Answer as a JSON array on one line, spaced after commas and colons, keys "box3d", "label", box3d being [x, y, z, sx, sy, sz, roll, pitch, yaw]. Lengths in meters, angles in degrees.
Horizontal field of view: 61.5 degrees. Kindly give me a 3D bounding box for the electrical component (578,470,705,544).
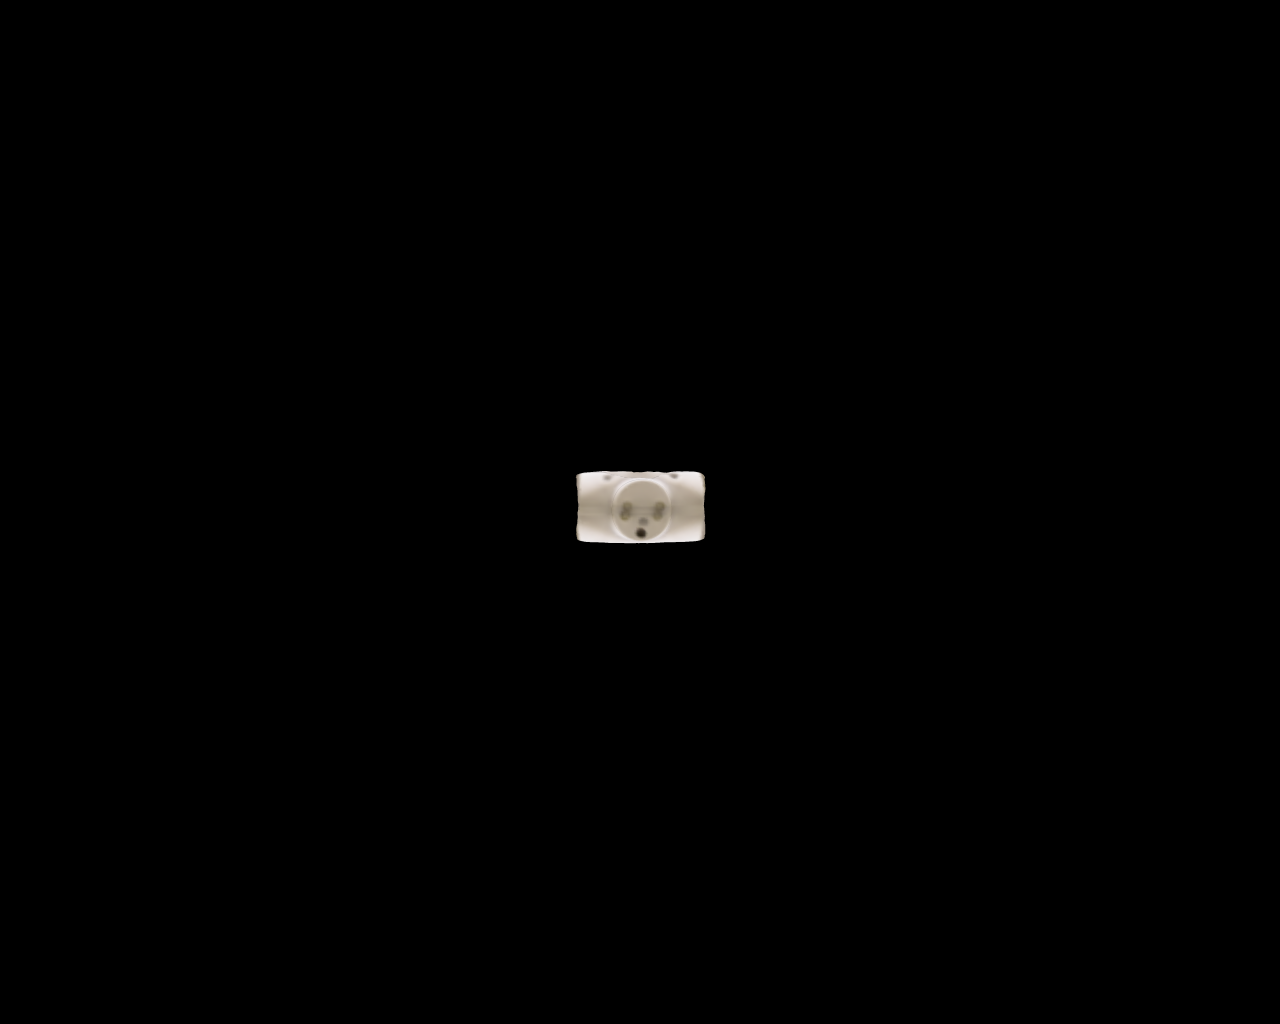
[{"box3d": [0.001, -0.003, 0.650, 0.077, 0.044, 0.079, 0, 4, -2], "label": "electrical component"}]
